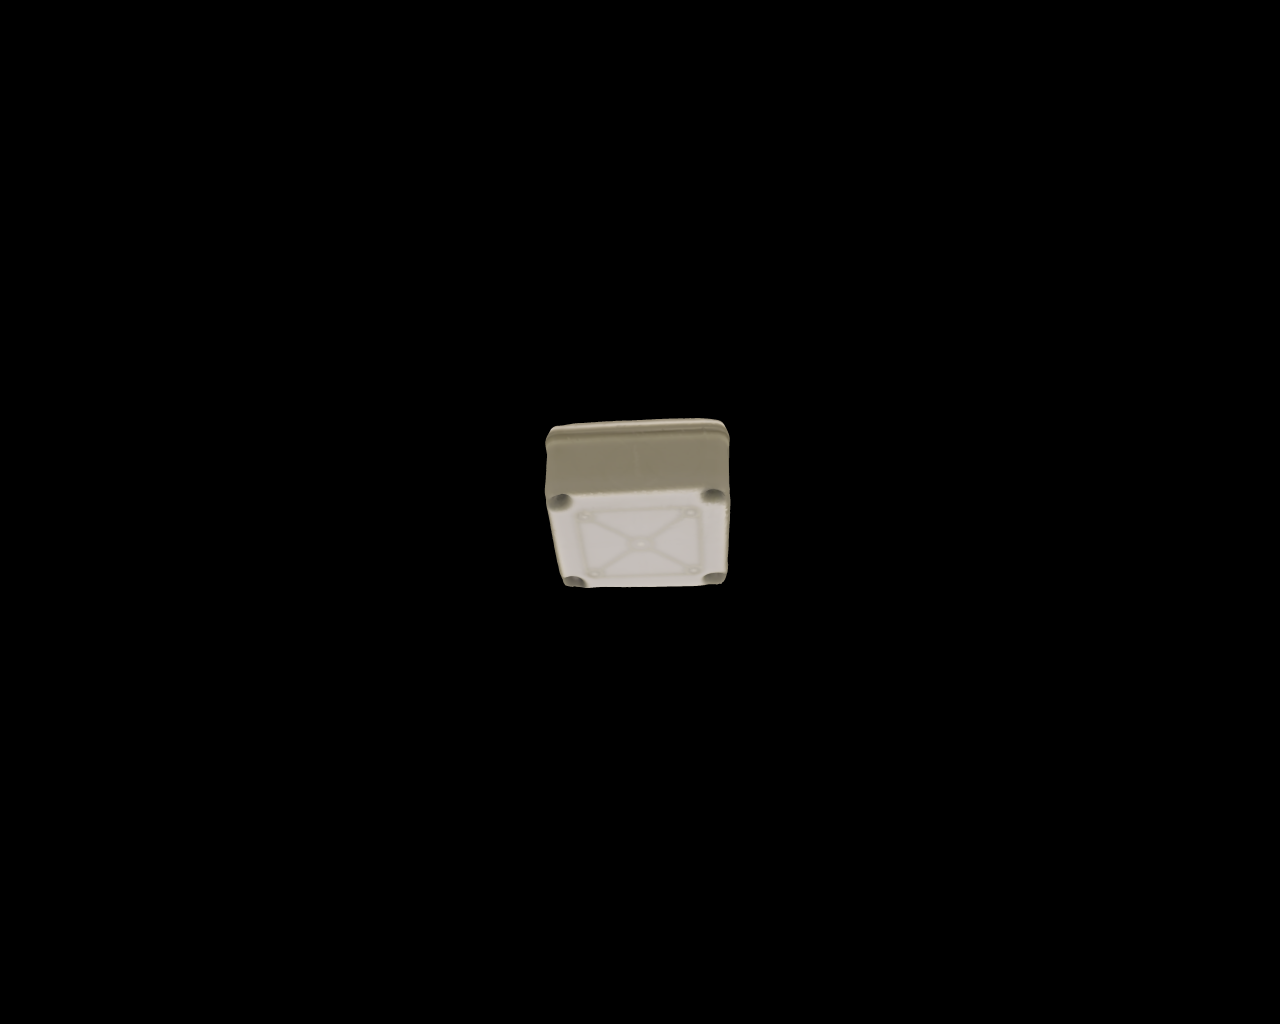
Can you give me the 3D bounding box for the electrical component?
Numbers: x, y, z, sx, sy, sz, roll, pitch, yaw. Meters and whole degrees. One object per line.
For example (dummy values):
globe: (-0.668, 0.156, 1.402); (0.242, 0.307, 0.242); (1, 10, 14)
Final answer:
electrical component: (0.001, -0.003, 0.650); (0.109, 0.056, 0.108); (-2, -35, 2)
